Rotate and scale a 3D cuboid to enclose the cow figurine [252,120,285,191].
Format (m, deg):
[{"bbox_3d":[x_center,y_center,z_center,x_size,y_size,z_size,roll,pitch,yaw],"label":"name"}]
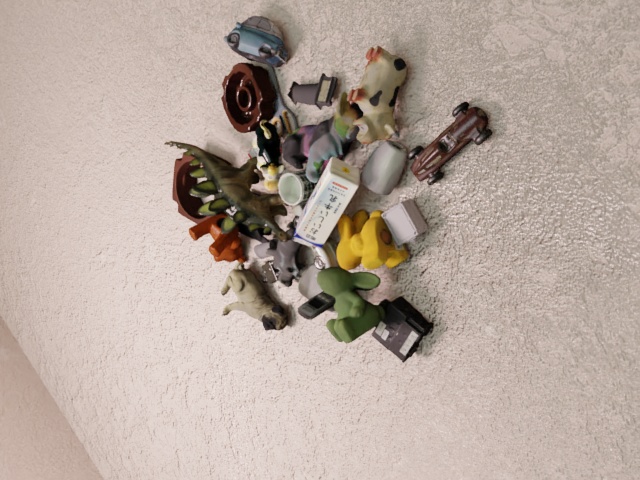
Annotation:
[{"bbox_3d":[-0.123,-0.210,1.339,0.098,0.068,0.167,112,147,-68],"label":"cow figurine"}]

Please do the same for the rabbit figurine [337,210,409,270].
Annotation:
[{"bbox_3d":[0.095,0.010,1.261,0.173,0.122,0.162,-33,77,48],"label":"rabbit figurine"}]

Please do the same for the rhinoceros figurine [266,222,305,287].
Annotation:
[{"bbox_3d":[-0.084,0.042,1.437,0.112,0.073,0.190,39,135,29],"label":"rhinoceros figurine"}]

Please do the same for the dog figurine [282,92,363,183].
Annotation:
[{"bbox_3d":[0.018,-0.256,1.257,0.192,0.108,0.219,41,120,26],"label":"dog figurine"}]

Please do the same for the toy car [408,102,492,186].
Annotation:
[{"bbox_3d":[0.261,-0.194,1.111,0.202,0.053,0.089,-42,78,38],"label":"toy car"}]

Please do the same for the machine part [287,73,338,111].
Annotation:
[{"bbox_3d":[-0.017,-0.354,1.289,0.139,0.039,0.084,10,90,40],"label":"machine part"}]

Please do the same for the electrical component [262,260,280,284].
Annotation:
[{"bbox_3d":[-0.139,0.089,1.535,0.094,0.021,0.063,-28,84,42],"label":"electrical component"}]

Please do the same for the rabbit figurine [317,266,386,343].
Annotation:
[{"bbox_3d":[0.068,0.130,1.231,0.170,0.159,0.121,60,173,2],"label":"rabbit figurine"}]

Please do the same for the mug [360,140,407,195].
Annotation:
[{"bbox_3d":[0.146,-0.171,1.201,0.107,0.081,0.110,-59,28,31],"label":"mug"}]

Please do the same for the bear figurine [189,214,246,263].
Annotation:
[{"bbox_3d":[-0.284,0.015,1.528,0.120,0.132,0.195,38,150,16],"label":"bear figurine"}]

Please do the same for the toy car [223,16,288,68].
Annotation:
[{"bbox_3d":[-0.150,-0.496,1.325,0.162,0.109,0.103,22,96,24],"label":"toy car"}]

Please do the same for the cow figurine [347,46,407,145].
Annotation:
[{"bbox_3d":[0.128,-0.297,1.147,0.127,0.085,0.194,21,96,-13],"label":"cow figurine"}]

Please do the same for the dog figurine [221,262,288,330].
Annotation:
[{"bbox_3d":[-0.173,0.162,1.545,0.191,0.121,0.172,11,119,24],"label":"dog figurine"}]

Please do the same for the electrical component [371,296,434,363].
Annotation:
[{"bbox_3d":[0.187,0.204,1.282,0.134,0.058,0.114,41,123,23],"label":"electrical component"}]

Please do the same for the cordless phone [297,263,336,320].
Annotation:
[{"bbox_3d":[-0.013,0.138,1.341,0.147,0.184,0.088,28,124,30],"label":"cordless phone"}]

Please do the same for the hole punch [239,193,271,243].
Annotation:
[{"bbox_3d":[-0.185,-0.067,1.498,0.142,0.092,0.115,20,143,33],"label":"hole punch"}]

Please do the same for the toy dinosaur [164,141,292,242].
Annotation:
[{"bbox_3d":[-0.234,-0.138,1.401,0.472,0.198,0.105,46,150,28],"label":"toy dinosaur"}]

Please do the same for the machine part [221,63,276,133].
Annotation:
[{"bbox_3d":[-0.188,-0.372,1.411,0.180,0.056,0.179,17,114,42],"label":"machine part"}]

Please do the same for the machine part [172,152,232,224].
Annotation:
[{"bbox_3d":[-0.341,-0.152,1.588,0.201,0.087,0.201,26,117,31],"label":"machine part"}]

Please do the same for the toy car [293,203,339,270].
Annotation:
[{"bbox_3d":[-0.003,-0.004,1.363,0.056,0.073,0.201,-36,80,40],"label":"toy car"}]
